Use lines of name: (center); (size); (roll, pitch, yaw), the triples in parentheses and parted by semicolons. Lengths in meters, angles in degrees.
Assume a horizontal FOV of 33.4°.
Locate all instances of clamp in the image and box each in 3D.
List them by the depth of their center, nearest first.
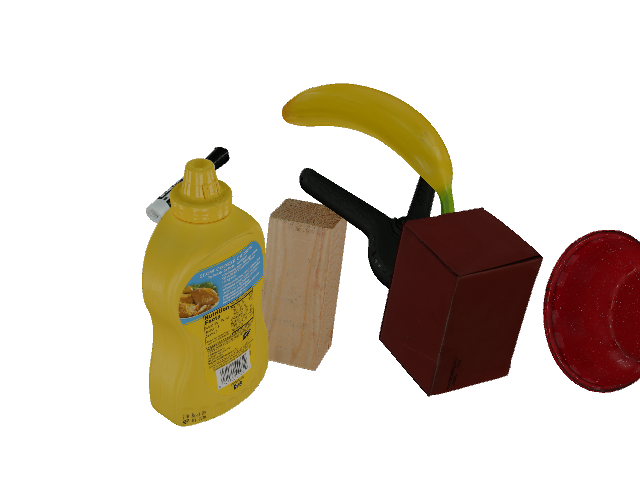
clamp: (0.074, -0.009, 1.106); (0.164, 0.210, 0.036); (-5, -36, -15)

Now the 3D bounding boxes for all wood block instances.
wood block: (-0.026, 0.058, 1.454); (0.090, 0.206, 0.090); (11, 21, 11)

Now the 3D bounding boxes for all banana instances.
banana: (0.042, -0.093, 0.892); (0.198, 0.070, 0.037); (35, 23, 33)

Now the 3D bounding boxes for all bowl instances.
bowl: (0.295, 0.070, 1.031); (0.161, 0.162, 0.055); (0, 0, -28)

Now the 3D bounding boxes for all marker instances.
marker: (-0.130, -0.058, 1.065); (0.020, 0.020, 0.121); (0, 34, 39)

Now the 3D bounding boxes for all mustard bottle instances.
mustard bottle: (-0.079, 0.031, 0.738); (0.058, 0.192, 0.096); (28, 42, 34)

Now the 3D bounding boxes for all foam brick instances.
foam brick: (0.069, 0.030, 0.542); (0.052, 0.078, 0.051); (-10, 38, -27)
